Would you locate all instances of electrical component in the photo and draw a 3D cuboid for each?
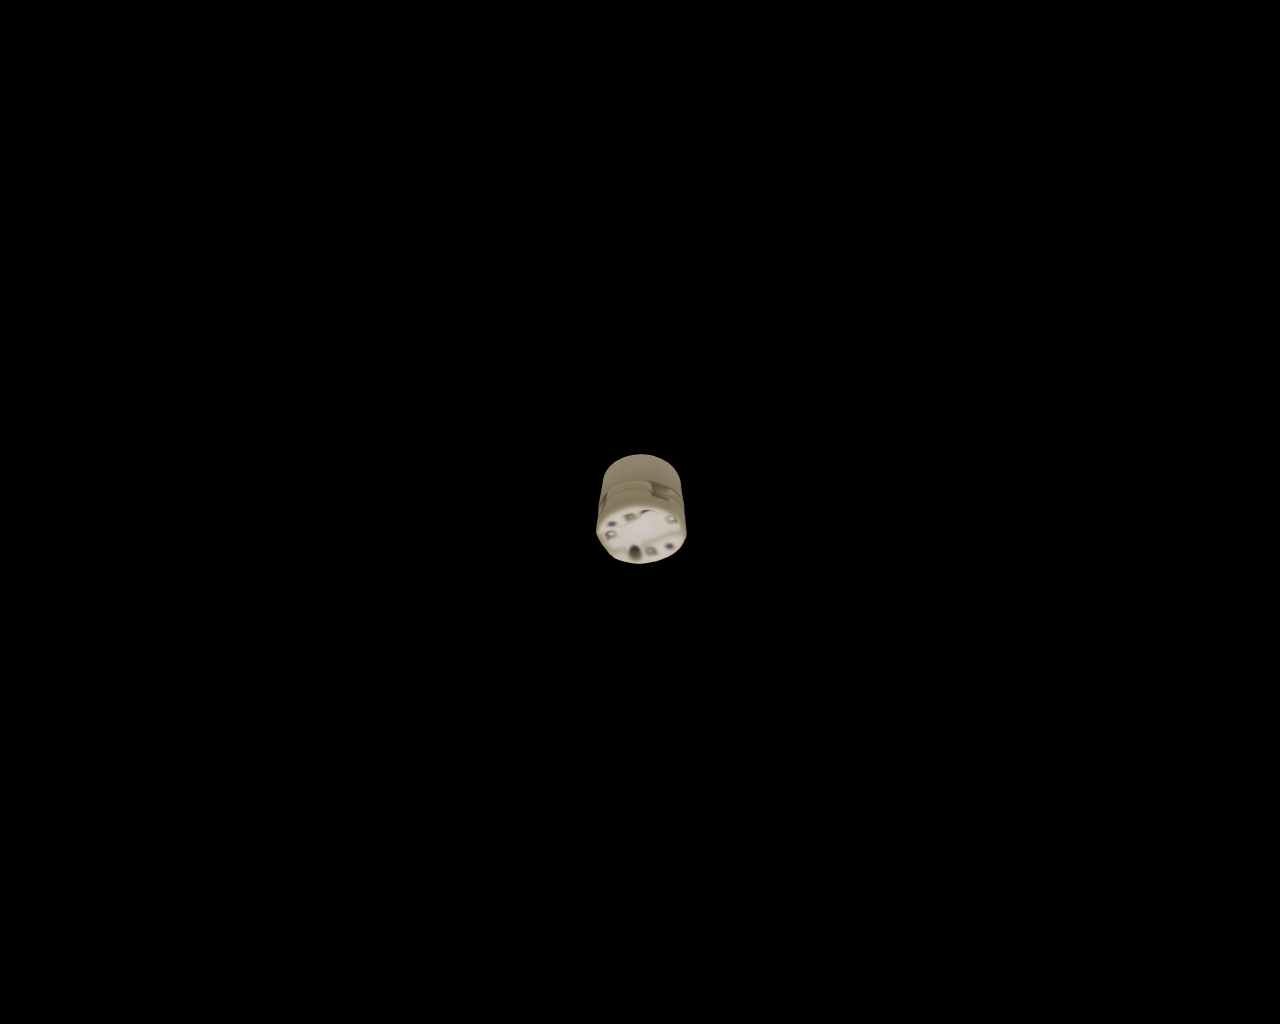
[{"bbox_3d":[0.001,-0.003,0.650,0.055,0.047,0.055,0,-43,0],"label":"electrical component"}]
